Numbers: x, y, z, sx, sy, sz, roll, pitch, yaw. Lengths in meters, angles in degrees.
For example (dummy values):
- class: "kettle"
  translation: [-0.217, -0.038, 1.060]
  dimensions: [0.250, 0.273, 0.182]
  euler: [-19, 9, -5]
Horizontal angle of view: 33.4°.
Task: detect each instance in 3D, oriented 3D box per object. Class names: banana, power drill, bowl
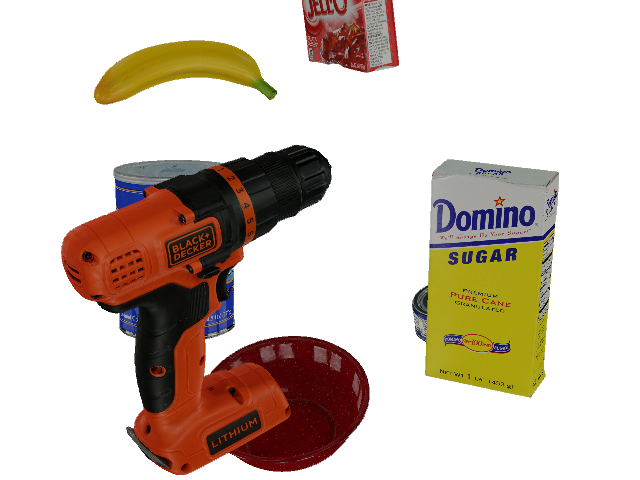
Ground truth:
- class: "banana"
  translation: [-0.139, -0.171, 1.074]
  dimensions: [0.197, 0.070, 0.037]
  euler: [-8, -39, -29]
- class: "power drill"
  translation: [-0.065, 0.042, 0.680]
  dimensions: [0.184, 0.188, 0.057]
  euler: [-23, 34, -29]
- class: "bowl"
  translation: [-0.031, 0.164, 1.010]
  dimensions: [0.162, 0.055, 0.162]
  euler: [-5, 38, 4]

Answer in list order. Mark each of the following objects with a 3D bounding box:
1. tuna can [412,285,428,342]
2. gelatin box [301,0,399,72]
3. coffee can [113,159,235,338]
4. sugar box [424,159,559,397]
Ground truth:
- class: "tuna can"
  translation: [0.137, 0.072, 1.085]
  dimensions: [0.086, 0.034, 0.086]
  euler: [-9, 24, 4]
- class: "gelatin box"
  translation: [0.018, -0.161, 0.752]
  dimensions: [0.030, 0.073, 0.089]
  euler: [-17, 22, -25]
- class: "coffee can"
  translation: [-0.126, 0.006, 0.926]
  dimensions: [0.103, 0.140, 0.103]
  euler: [0, 12, 0]
- class: "sugar box"
  translation: [0.133, 0.029, 0.841]
  dimensions: [0.093, 0.176, 0.048]
  euler: [8, 24, 25]
